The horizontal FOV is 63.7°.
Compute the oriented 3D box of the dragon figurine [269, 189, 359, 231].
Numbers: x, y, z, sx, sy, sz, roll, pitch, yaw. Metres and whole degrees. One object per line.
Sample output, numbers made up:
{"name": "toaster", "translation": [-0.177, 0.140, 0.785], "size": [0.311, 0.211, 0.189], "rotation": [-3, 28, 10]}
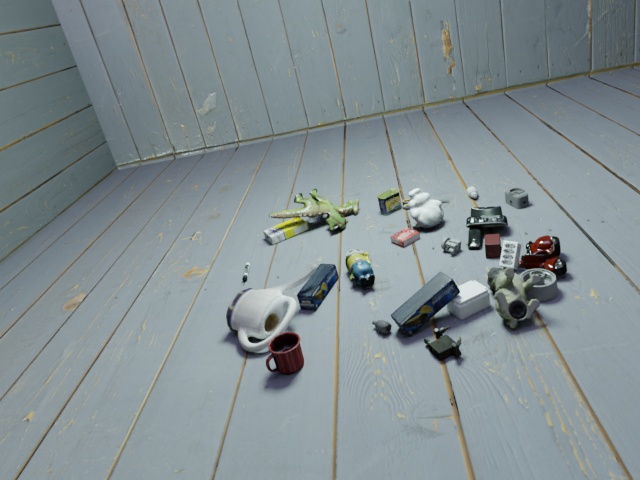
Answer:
{"name": "dragon figurine", "translation": [0.007, -0.111, 2.214], "size": [0.415, 0.119, 0.245], "rotation": [-24, 40, -37]}

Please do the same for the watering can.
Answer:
{"name": "watering can", "translation": [-0.161, 0.202, 1.646], "size": [0.224, 0.102, 0.355], "rotation": [7, 48, 34]}

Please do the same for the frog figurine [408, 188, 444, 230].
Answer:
{"name": "frog figurine", "translation": [0.413, -0.127, 2.009], "size": [0.138, 0.156, 0.124], "rotation": [-18, 26, -10]}
